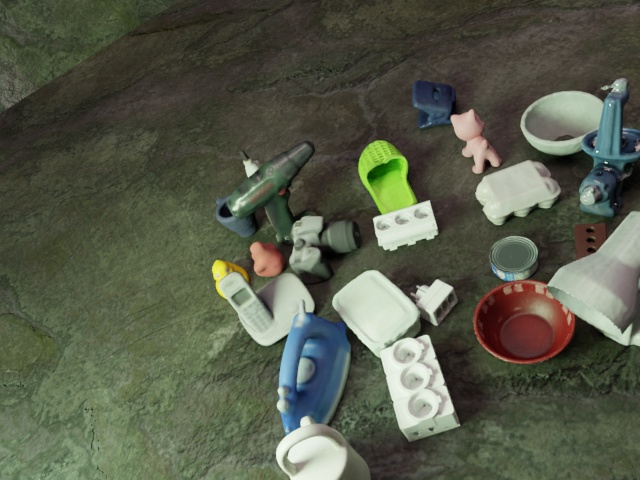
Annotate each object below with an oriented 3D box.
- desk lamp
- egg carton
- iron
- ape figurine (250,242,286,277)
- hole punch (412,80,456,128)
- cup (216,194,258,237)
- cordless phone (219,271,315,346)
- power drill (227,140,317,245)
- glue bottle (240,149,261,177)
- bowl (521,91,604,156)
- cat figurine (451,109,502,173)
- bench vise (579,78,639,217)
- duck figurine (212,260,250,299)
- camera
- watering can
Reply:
[{"bbox_3d":[0.449,0.069,0.861,0.203,0.214,0.117,-42,45,-12],"label":"desk lamp"},{"bbox_3d":[0.391,-0.095,1.140,0.150,0.070,0.107,-21,45,9],"label":"egg carton"},{"bbox_3d":[-0.032,0.238,1.009,0.118,0.142,0.258,-4,50,24],"label":"iron"},{"bbox_3d":[-0.123,0.036,1.272,0.075,0.092,0.078,23,64,39],"label":"ape figurine"},{"bbox_3d":[0.281,-0.342,1.402,0.101,0.091,0.108,-8,48,21],"label":"hole punch"},{"bbox_3d":[-0.201,-0.056,1.392,0.117,0.095,0.092,26,66,41],"label":"cup"},{"bbox_3d":[-0.106,0.110,1.130,0.147,0.186,0.093,-38,45,-8],"label":"cordless phone"},{"bbox_3d":[-0.081,-0.094,1.283,0.229,0.209,0.075,-31,44,0],"label":"power drill"},{"bbox_3d":[-0.153,-0.157,1.401,0.037,0.174,0.078,-16,46,14],"label":"glue bottle"},{"bbox_3d":[0.509,-0.231,1.197,0.167,0.075,0.167,-14,46,16],"label":"bowl"},{"bbox_3d":[0.338,-0.228,1.252,0.067,0.118,0.127,-25,44,5],"label":"cat figurine"},{"bbox_3d":[0.528,-0.160,1.019,0.121,0.220,0.207,1,52,28],"label":"bench vise"},{"bbox_3d":[-0.210,0.077,1.284,0.077,0.086,0.104,-31,44,-1],"label":"duck figurine"},{"bbox_3d":[0.011,0.004,1.225,0.136,0.101,0.143,-9,48,20],"label":"camera"},{"bbox_3d":[0.006,0.339,0.861,0.101,0.195,0.172,-45,46,-15],"label":"watering can"}]
